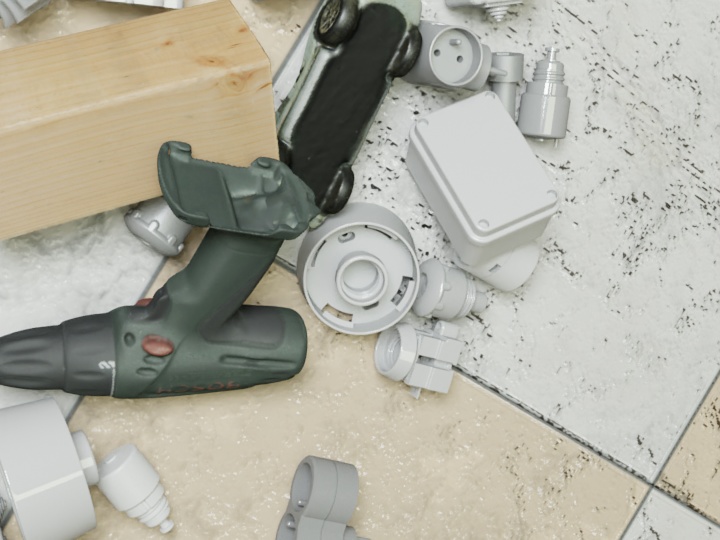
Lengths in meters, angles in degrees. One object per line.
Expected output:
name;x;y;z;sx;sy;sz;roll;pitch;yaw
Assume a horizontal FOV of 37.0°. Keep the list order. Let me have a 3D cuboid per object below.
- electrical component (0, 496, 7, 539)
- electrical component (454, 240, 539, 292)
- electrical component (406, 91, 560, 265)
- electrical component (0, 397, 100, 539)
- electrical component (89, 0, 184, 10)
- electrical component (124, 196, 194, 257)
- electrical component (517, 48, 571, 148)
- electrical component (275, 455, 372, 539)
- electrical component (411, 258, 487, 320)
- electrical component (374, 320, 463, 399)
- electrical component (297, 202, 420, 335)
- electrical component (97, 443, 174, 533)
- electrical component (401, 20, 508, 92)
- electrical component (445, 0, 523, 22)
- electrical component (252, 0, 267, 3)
electrical component;-0.300;0.201;0.771;0.100;0.048;0.099;-13;104;-17
electrical component;0.112;-0.015;0.873;0.047;0.055;0.055;32;88;-25
electrical component;0.092;-0.071;0.824;0.078;0.057;0.113;-23;70;-14
electrical component;-0.219;0.142;0.760;0.060;0.108;0.108;-18;105;-22
electrical component;-0.160;-0.212;0.740;0.078;0.058;0.057;2;102;-19
electrical component;-0.138;-0.044;0.786;0.048;0.048;0.062;40;79;-21
electrical component;0.151;-0.140;0.870;0.040;0.040;0.078;4;98;-20
electrical component;-0.026;0.222;0.868;0.074;0.052;0.138;16;94;-21
electrical component;0.074;0.020;0.871;0.062;0.048;0.048;16;94;-28
electrical component;0.045;0.069;0.870;0.055;0.048;0.066;15;95;-28
electrical component;0.000;0.000;0.844;0.099;0.064;0.099;-2;105;-6
electrical component;-0.169;0.168;0.815;0.040;0.040;0.078;-37;110;-9
electrical component;0.074;-0.159;0.820;0.079;0.077;0.044;10;96;-21
electrical component;0.098;-0.238;0.822;0.062;0.061;0.096;-11;103;-17
electrical component;-0.063;-0.277;0.759;0.089;0.062;0.150;-28;108;-12
